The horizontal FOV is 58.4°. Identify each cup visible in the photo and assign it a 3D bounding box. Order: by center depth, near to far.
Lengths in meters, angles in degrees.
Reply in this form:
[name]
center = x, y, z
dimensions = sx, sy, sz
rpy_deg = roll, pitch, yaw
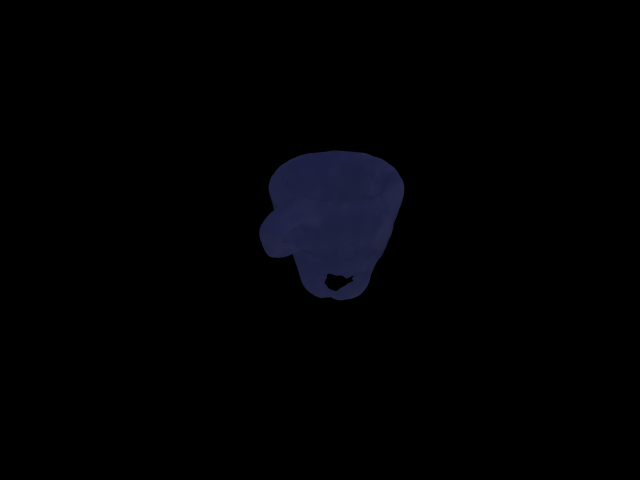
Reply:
[cup]
center = 0.004, 0.001, 0.400
dimensions = 0.091, 0.095, 0.118
rpy_deg = 22, 40, 30
